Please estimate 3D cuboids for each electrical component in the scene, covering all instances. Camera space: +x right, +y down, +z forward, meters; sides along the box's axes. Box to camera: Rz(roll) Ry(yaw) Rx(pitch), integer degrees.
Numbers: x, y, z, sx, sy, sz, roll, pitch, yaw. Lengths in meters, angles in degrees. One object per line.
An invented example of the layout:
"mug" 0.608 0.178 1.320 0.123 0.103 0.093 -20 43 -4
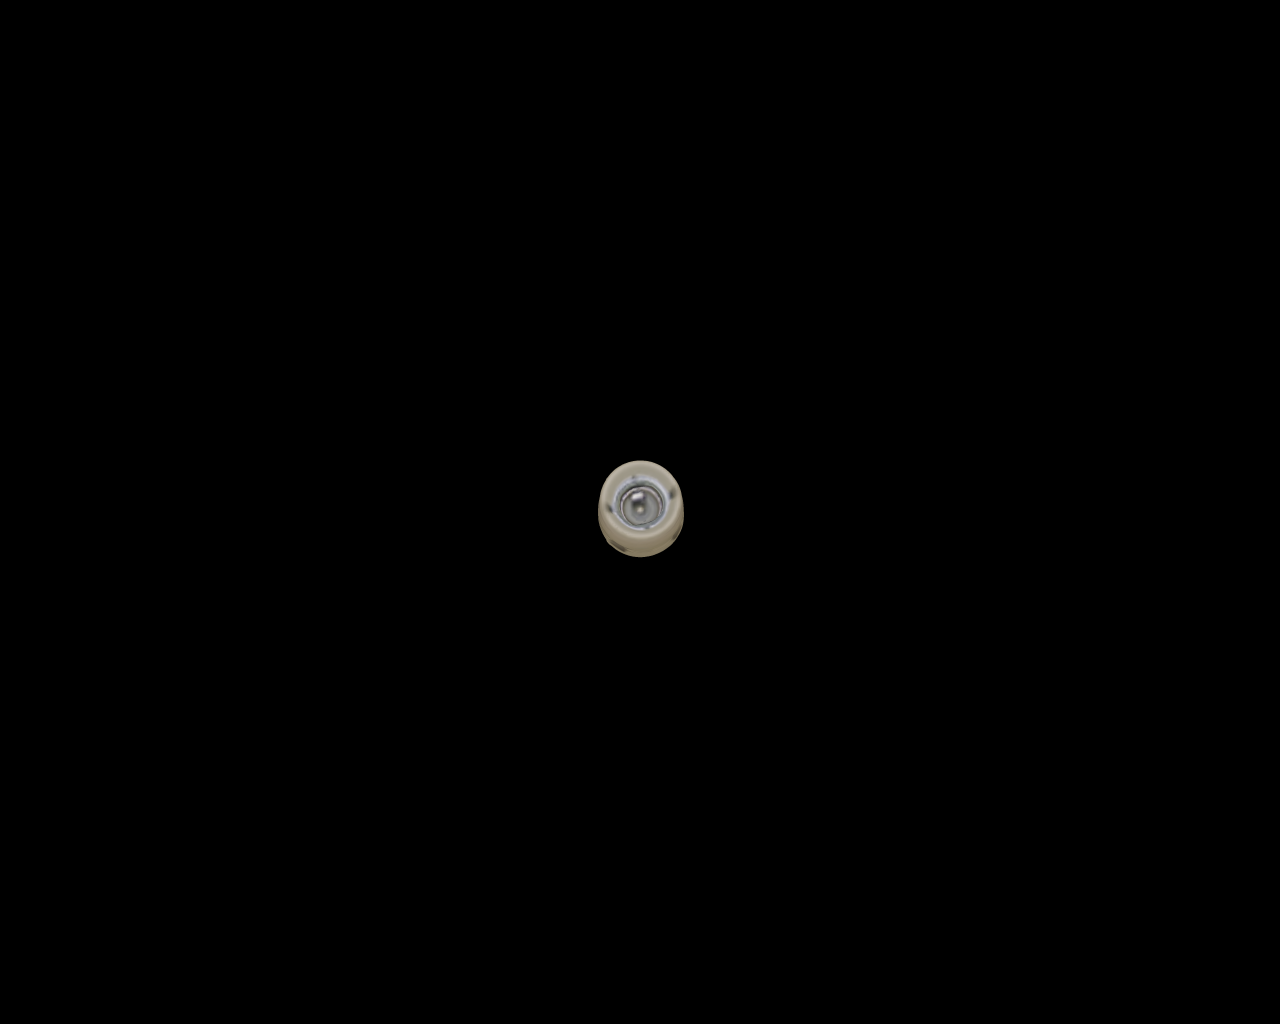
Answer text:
"electrical component" 0.001 -0.003 0.650 0.055 0.055 0.047 0 -13 0
